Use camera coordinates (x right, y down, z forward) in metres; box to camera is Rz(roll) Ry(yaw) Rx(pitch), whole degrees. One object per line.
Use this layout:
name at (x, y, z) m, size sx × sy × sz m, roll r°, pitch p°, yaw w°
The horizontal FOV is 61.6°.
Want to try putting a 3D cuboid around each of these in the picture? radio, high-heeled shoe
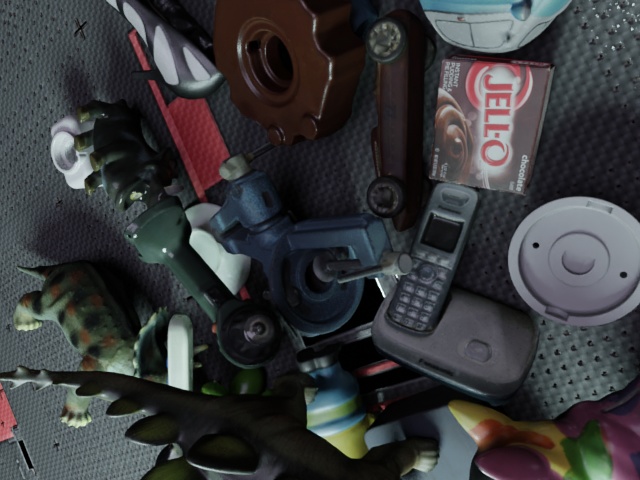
radio at (0.158, 0.261, 0.539) m, size 0.131 × 0.073 × 0.229 m, roll -34°, pitch 83°, yaw 29°
high-heeled shoe at (-0.178, -0.289, 0.623) m, size 0.145 × 0.086 × 0.248 m, roll 3°, pitch 105°, yaw 26°

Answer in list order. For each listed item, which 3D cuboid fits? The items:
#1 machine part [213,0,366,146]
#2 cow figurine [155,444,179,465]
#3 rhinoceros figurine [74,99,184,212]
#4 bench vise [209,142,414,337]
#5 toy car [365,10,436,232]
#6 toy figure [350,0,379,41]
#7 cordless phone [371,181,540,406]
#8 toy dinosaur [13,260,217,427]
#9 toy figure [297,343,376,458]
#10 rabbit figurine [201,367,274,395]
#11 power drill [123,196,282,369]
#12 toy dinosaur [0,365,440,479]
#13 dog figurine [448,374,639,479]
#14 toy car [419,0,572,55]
machine part at (-0.037, -0.183, 0.538) m, size 0.180 × 0.056 × 0.179 m, roll 29°, pitch 137°, yaw 32°
cow figurine at (-0.167, 0.298, 0.656) m, size 0.098 × 0.068 × 0.167 m, roll 62°, pitch 156°, yaw 24°
rhinoceros figurine at (-0.240, -0.095, 0.680) m, size 0.190 × 0.112 × 0.073 m, roll 57°, pitch 137°, yaw 22°
bench vise at (-0.009, 0.003, 0.540) m, size 0.241 × 0.129 × 0.223 m, roll -3°, pitch 106°, yaw 53°
toy car at (0.073, -0.109, 0.509) m, size 0.053 × 0.089 × 0.202 m, roll 5°, pitch 103°, yaw 26°
toy figure at (-0.005, -0.257, 0.545) m, size 0.064 × 0.057 × 0.154 m, roll -41°, pitch 74°, yaw -4°
cordless phone at (0.142, 0.045, 0.510) m, size 0.147 × 0.088 × 0.184 m, roll 19°, pitch 92°, yaw 25°
toy dinosaur at (-0.317, 0.107, 0.757) m, size 0.405 × 0.131 × 0.192 m, roll 43°, pitch 104°, yaw 21°
toy figure at (0.018, 0.210, 0.598) m, size 0.082 × 0.089 × 0.180 m, roll -16°, pitch 94°, yaw 37°
rabbit figurine at (-0.097, 0.243, 0.657) m, size 0.170 × 0.121 × 0.159 m, roll -18°, pitch 86°, yaw 45°
power drill at (-0.117, 0.051, 0.583) m, size 0.207 × 0.232 × 0.086 m, roll 42°, pitch 72°, yaw 10°
toy dinosaur at (-0.054, 0.188, 0.471) m, size 0.472 × 0.198 × 0.105 m, roll 15°, pitch 95°, yaw 16°
dog figurine at (0.216, 0.150, 0.410) m, size 0.219 × 0.108 × 0.191 m, roll 15°, pitch 106°, yaw -8°
toy car at (0.143, -0.208, 0.447) m, size 0.162 × 0.109 × 0.102 m, roll 14°, pitch 130°, yaw 35°
